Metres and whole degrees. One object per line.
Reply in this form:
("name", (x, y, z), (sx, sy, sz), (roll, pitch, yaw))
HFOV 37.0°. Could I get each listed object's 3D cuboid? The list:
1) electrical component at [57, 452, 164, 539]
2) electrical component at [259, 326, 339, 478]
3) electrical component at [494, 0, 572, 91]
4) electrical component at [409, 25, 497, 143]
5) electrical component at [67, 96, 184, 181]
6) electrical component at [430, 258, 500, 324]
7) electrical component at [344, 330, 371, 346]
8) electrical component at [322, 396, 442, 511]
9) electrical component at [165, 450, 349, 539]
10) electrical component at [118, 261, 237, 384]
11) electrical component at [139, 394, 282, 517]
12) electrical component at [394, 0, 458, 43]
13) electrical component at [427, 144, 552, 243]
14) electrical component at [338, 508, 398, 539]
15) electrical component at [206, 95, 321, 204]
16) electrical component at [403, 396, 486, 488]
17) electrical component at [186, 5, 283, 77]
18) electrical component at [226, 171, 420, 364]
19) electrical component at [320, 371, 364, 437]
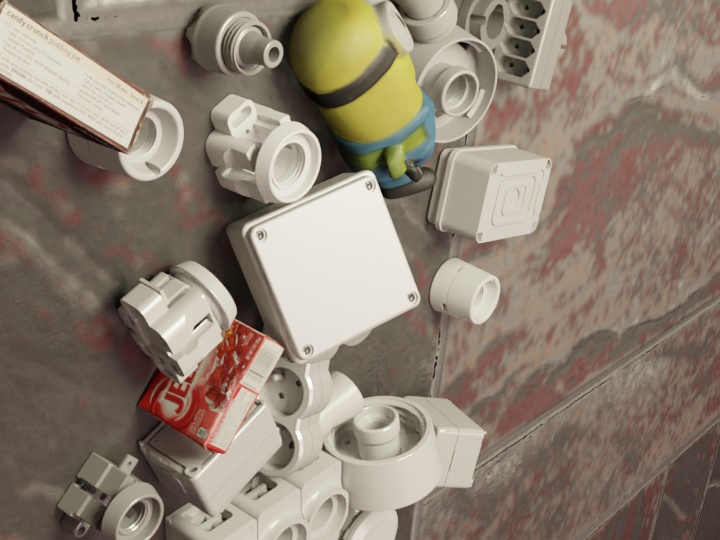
("electrical component", (-0.170, 0.162, 0.746), (0.066, 0.055, 0.048), (-58, 145, -13))
("electrical component", (-0.046, 0.093, 0.867), (0.074, 0.052, 0.138), (-5, 106, -67))
("electrical component", (0.166, -0.211, 0.993), (0.076, 0.047, 0.083), (-7, 116, -52))
("electrical component", (0.064, -0.157, 0.893), (0.099, 0.064, 0.099), (-22, 129, -29))
("electrical component", (-0.141, -0.084, 0.651), (0.055, 0.047, 0.055), (-30, 132, -41))
("electrical component", (0.103, 0.022, 1.041), (0.055, 0.047, 0.055), (-30, 132, -41))
("electrical component", (0.000, 0.000, 0.866), (0.052, 0.074, 0.138), (-29, 131, -42))
("electrical component", (0.017, 0.155, 0.954), (0.108, 0.108, 0.060), (-34, 128, -39))
("electrical component", (-0.082, 0.216, 0.891), (0.150, 0.062, 0.089), (-27, 130, -43))
("electrical component", (-0.122, 0.031, 0.734), (0.057, 0.058, 0.078), (-45, 139, -25))
("electrical component", (-0.105, 0.128, 0.809), (0.096, 0.062, 0.061), (-46, 140, -28))
("electrical component", (0.048, -0.210, 0.836), (0.045, 0.045, 0.055), (-56, 145, -15))
("electrical component", (0.121, -0.074, 1.001), (0.113, 0.057, 0.078), (-11, 118, -50))
("electrical component", (-0.005, 0.253, 1.026), (0.080, 0.051, 0.080), (-30, 132, -41))
("electrical component", (-0.065, -0.079, 0.748), (0.058, 0.057, 0.078), (-47, 141, -27))
("electrical component", (0.068, 0.164, 1.049), (0.061, 0.096, 0.061), (8, 104, -26))
("electrical component", (-0.077, -0.144, 0.689), (0.043, 0.062, 0.043), (-30, 132, -41))
("electrical component", (-0.026, -0.004, 0.787), (0.109, 0.056, 0.108), (-26, 104, -19))
("electrical component", (-0.034, 0.123, 0.922), (0.065, 0.044, 0.044), (-36, 136, -30))
